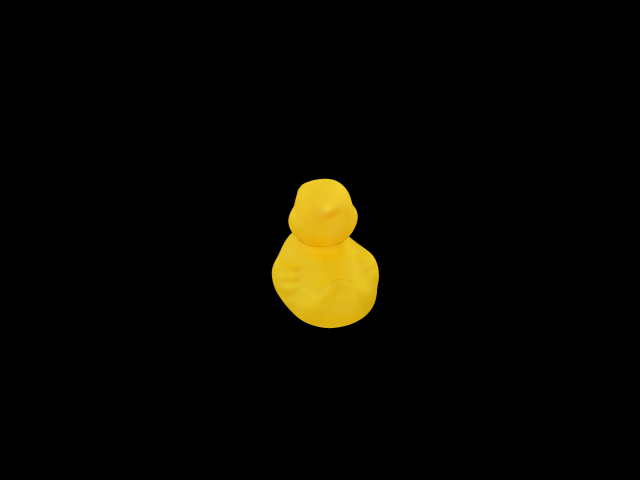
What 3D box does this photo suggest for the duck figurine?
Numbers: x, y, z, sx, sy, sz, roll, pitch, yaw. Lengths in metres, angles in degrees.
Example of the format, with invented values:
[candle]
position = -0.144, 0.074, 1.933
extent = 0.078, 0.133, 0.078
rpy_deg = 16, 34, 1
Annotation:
[duck figurine]
position = 0.004, 0.001, 0.400
extent = 0.077, 0.086, 0.104
rpy_deg = -8, 39, -10
